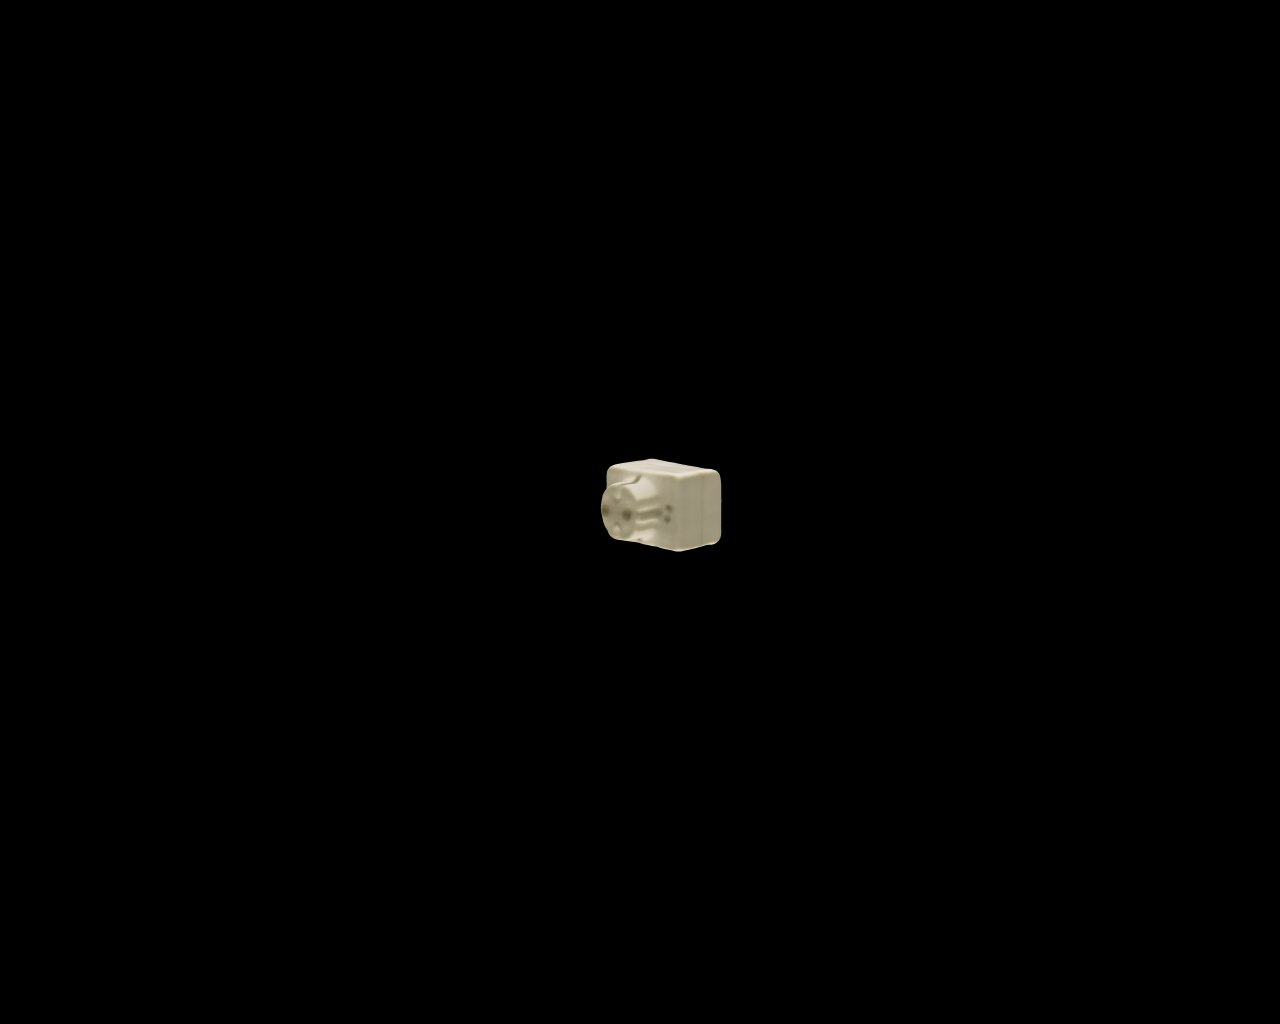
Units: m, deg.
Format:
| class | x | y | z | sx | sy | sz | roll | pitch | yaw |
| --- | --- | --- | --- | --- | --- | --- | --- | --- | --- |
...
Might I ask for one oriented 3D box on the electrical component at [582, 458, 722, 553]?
| class | x | y | z | sx | sy | sz | roll | pitch | yaw |
| --- | --- | --- | --- | --- | --- | --- | --- | --- | --- |
| electrical component | 0.001 | -0.003 | 0.650 | 0.077 | 0.047 | 0.066 | -10 | 15 | -42 |
